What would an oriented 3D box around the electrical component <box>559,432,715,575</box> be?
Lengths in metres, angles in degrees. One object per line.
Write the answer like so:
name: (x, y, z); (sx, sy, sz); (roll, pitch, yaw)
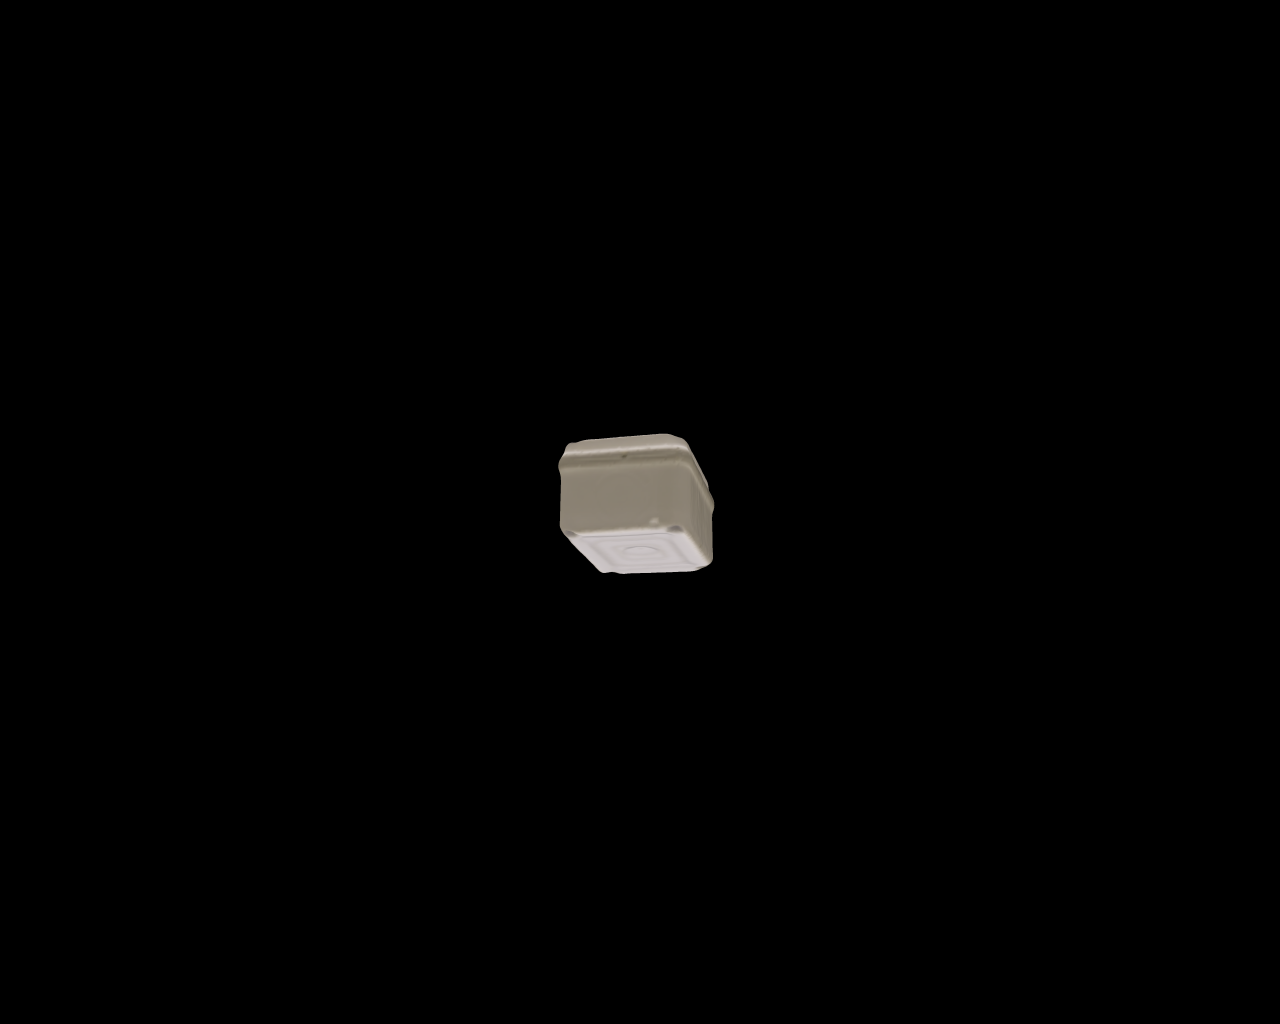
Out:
electrical component: (0.001, -0.003, 0.650); (0.078, 0.057, 0.113); (-3, -16, 11)
